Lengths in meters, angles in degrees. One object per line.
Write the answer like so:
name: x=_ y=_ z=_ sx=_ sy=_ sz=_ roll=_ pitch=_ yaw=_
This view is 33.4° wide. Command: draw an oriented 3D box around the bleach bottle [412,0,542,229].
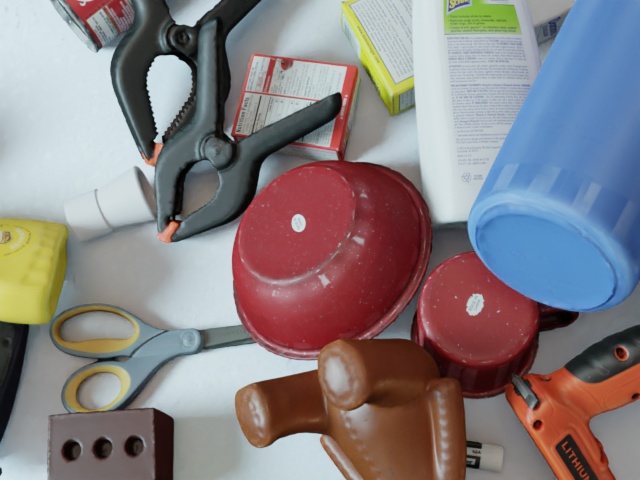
bleach bottle: x=0.118 y=-0.136 z=0.773 sx=0.102 sy=0.068 sz=0.251 roll=-1 pitch=85 yaw=-14

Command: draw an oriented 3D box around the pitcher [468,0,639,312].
pitcher: x=0.196 y=-0.068 z=0.700 sx=0.149 sy=0.145 sz=0.242 roll=39 pitch=62 yaw=-9

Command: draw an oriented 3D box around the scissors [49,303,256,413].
scissors: x=-0.106 y=0.093 z=0.785 sx=0.202 sy=0.016 sz=0.096 roll=7 pitch=74 yaw=9

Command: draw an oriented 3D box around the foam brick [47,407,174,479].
foam brick: x=-0.146 y=0.150 z=0.751 sx=0.078 sy=0.051 sz=0.053 roll=-5 pitch=71 yaw=4

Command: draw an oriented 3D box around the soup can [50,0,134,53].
soup can: x=-0.164 y=-0.209 z=0.867 sx=0.102 sy=0.068 sz=0.068 roll=-40 pitch=72 yaw=-8

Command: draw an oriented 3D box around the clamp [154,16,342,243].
clamp: x=-0.062 y=-0.068 z=0.799 sx=0.120 sy=0.039 sz=0.171 roll=25 pitch=100 yaw=12

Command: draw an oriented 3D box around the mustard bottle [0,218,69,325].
mustard bottle: x=-0.285 y=0.013 z=0.774 sx=0.191 sy=0.058 sz=0.096 roll=7 pitch=33 yaw=-7

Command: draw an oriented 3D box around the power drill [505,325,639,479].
power drill: x=0.232 y=0.103 z=0.701 sx=0.187 sy=0.057 sz=0.184 roll=-35 pitch=104 yaw=2

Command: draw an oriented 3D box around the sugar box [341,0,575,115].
sugar box: x=0.113 y=-0.179 z=0.838 sx=0.176 sy=0.048 sz=0.093 roll=-25 pitch=73 yaw=-6

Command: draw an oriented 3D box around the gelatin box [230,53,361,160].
gelatin box: x=-0.019 y=-0.103 z=0.834 sx=0.089 sy=0.030 sz=0.073 roll=9 pitch=73 yaw=12

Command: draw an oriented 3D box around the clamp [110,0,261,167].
clamp: x=-0.100 y=-0.160 z=0.837 sx=0.164 sy=0.036 sz=0.210 roll=4 pitch=92 yaw=-17

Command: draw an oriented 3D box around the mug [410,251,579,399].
mug: x=0.120 y=0.056 z=0.738 sx=0.117 sy=0.081 sz=0.093 roll=-6 pitch=71 yaw=4

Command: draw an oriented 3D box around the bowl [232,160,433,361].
bowl: x=-0.005 y=0.001 z=0.752 sx=0.162 sy=0.055 sz=0.162 roll=-15 pitch=55 yaw=23

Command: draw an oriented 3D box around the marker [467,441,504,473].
marker: x=0.067 y=0.145 z=0.747 sx=0.121 sy=0.020 sz=0.020 roll=7 pitch=72 yaw=8
